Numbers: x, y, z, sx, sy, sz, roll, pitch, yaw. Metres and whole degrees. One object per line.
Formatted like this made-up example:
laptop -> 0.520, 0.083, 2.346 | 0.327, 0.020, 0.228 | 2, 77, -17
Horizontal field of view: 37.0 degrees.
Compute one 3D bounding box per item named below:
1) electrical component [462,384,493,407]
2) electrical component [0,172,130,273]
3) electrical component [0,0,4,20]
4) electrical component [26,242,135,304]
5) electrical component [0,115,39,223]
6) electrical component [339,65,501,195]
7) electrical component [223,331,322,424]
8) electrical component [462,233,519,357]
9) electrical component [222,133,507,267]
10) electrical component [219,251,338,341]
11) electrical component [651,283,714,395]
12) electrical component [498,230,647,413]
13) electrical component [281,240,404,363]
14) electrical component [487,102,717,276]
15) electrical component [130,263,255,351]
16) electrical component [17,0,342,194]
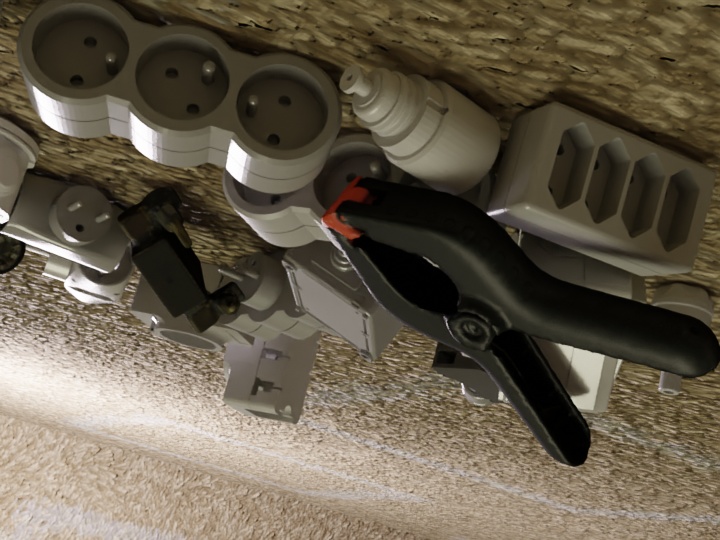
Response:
electrical component -> 0.100, 0.090, 0.887 | 0.035, 0.035, 0.061 | 10, 161, 13
electrical component -> -0.186, -0.034, 0.703 | 0.077, 0.044, 0.079 | 23, 161, -28
electrical component -> -0.192, -0.078, 0.449 | 0.057, 0.113, 0.078 | 17, 163, -18
electrical component -> -0.214, -0.008, 0.812 | 0.079, 0.043, 0.077 | 20, 163, -16
electrical component -> -0.235, -0.065, 0.632 | 0.080, 0.051, 0.080 | 13, 163, 4
electrical component -> 0.024, -0.062, 0.450 | 0.078, 0.040, 0.040 | 27, 159, -36
electrical component -> -0.074, 0.074, 0.880 | 0.056, 0.089, 0.050 | 7, 162, 23
electrical component -> 0.077, 0.017, 0.637 | 0.074, 0.052, 0.138 | 15, 162, -1
electrical component -> 0.006, -0.030, 0.544 | 0.138, 0.052, 0.073 | 8, 162, 20
electrical component -> -0.061, 0.011, 0.733 | 0.074, 0.052, 0.138 | 26, 160, -34
electrical component -> 0.181, 0.040, 0.614 | 0.035, 0.061, 0.035 | 13, 163, 4
electrical component -> 0.103, 0.025, 0.533 | 0.061, 0.061, 0.096 | 6, 129, 6
electrical component -> 0.000, 0.000, 0.618 | 0.062, 0.061, 0.096 | 34, 163, 16
electrical component -> 0.097, -0.032, 0.477 | 0.083, 0.047, 0.076 | 20, 171, -17
electrical component -> -0.125, 0.028, 0.832 | 0.089, 0.055, 0.050 | 10, 163, 15
electrical component -> -0.080, -0.071, 0.483 | 0.138, 0.052, 0.073 | 16, 163, -6
